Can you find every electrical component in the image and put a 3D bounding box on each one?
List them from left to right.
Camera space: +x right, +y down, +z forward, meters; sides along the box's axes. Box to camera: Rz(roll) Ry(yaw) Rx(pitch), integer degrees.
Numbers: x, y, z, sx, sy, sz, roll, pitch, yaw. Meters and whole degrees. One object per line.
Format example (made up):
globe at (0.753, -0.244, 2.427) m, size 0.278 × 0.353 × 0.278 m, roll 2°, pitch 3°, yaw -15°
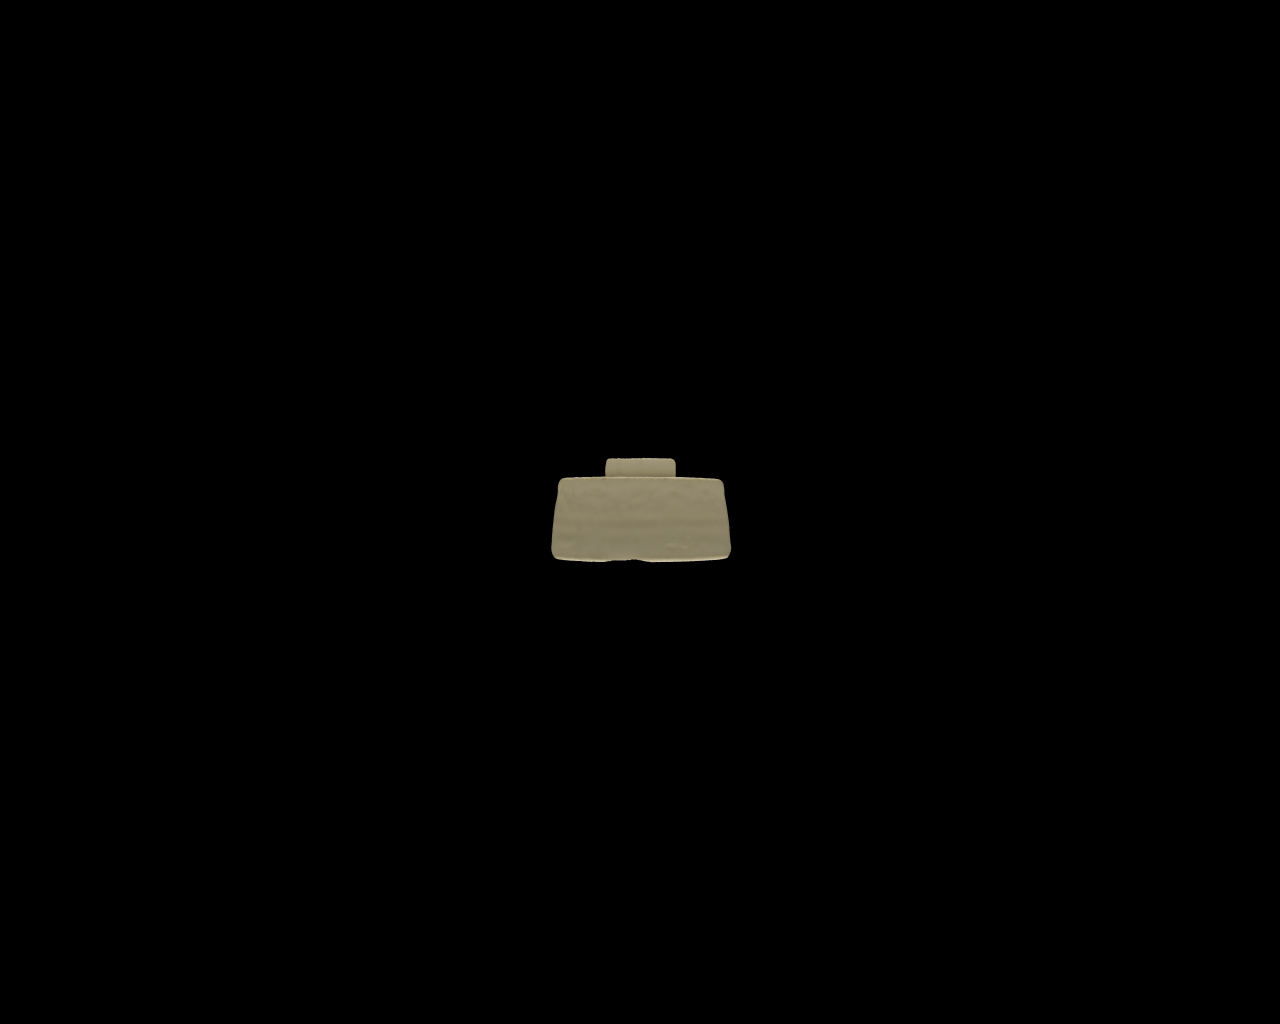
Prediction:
electrical component at (0.001, -0.003, 0.650) m, size 0.108 × 0.060 × 0.108 m, roll 0°, pitch 0°, yaw 0°
